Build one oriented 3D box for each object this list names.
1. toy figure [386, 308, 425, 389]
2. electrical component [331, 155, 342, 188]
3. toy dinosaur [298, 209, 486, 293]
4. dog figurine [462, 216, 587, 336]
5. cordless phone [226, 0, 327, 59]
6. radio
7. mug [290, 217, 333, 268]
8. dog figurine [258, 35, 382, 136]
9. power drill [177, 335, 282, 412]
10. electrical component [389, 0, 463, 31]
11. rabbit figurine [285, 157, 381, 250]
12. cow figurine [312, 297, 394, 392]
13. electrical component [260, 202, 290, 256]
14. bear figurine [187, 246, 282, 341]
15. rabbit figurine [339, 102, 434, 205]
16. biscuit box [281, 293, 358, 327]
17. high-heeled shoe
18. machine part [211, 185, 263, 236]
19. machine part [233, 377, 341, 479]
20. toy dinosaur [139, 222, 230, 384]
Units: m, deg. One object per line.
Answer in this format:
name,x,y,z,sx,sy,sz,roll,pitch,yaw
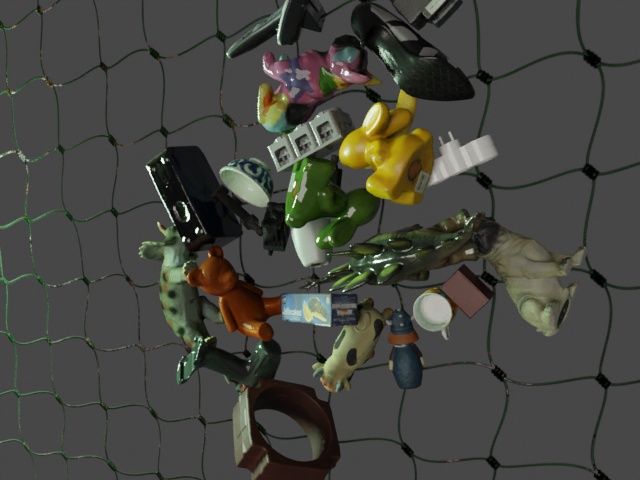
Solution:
toy figure,0.161,0.206,1.032,0.058,0.064,0.154,-8,90,65
electrical component,0.011,-0.125,1.073,0.063,0.021,0.094,13,104,25
toy dinosaur,0.113,0.034,0.951,0.471,0.198,0.105,-34,68,60
dog figurine,0.328,0.059,0.914,0.191,0.121,0.172,19,104,38
cordless phone,-0.087,-0.401,1.006,0.184,0.147,0.088,-23,122,23
radio,-0.270,-0.089,1.159,0.073,0.131,0.229,-31,84,25
mug,-0.002,-0.003,1.055,0.110,0.080,0.107,-14,77,20
dog figurine,0.001,-0.284,1.008,0.219,0.108,0.191,12,102,22
power drill,-0.200,0.297,1.167,0.207,0.086,0.232,25,113,-19
electrical component,0.177,-0.432,0.920,0.115,0.058,0.134,-42,79,28
rabbit figurine,0.031,-0.063,0.977,0.170,0.121,0.159,12,82,-15
cow figurine,0.061,0.215,1.045,0.086,0.127,0.194,32,109,22
electrical component,-0.090,-0.013,1.107,0.048,0.075,0.119,5,135,9
bear figurine,-0.170,0.108,1.124,0.132,0.120,0.195,-7,123,42
rabbit figurine,0.103,-0.154,0.932,0.173,0.122,0.162,25,110,43
biscuit box,-0.007,0.133,1.047,0.203,0.063,0.059,-9,80,58
high-heeled shoe,0.164,-0.334,0.951,0.249,0.145,0.086,26,135,-11
machine part,-0.168,-0.057,1.133,0.139,0.084,0.039,43,92,4
machine part,-0.071,0.388,1.080,0.087,0.201,0.201,-60,27,29
toy dinosaur,-0.307,0.135,1.229,0.192,0.131,0.404,7,107,39
